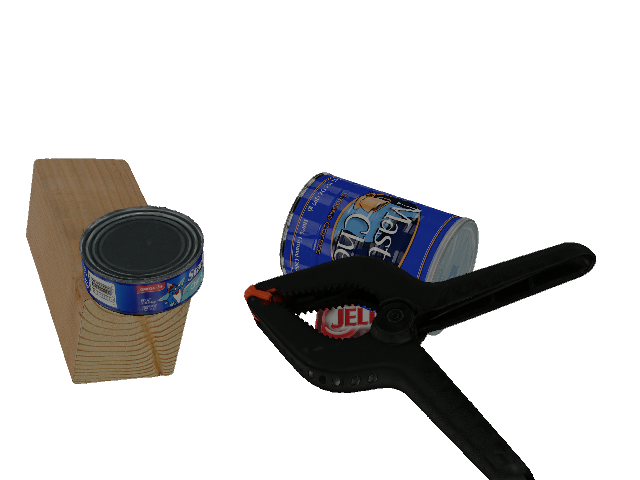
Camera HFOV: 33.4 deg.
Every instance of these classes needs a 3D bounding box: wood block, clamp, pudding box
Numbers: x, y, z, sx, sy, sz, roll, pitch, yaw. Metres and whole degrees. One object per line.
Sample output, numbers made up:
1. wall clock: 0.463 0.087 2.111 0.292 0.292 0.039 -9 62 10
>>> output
1. wood block: -0.192 0.020 0.939 0.090 0.091 0.206 -2 36 -27
2. clamp: 0.056 0.048 0.645 0.210 0.164 0.036 16 -33 26
3. pudding box: 0.052 0.080 1.145 0.113 0.090 0.039 0 27 -12

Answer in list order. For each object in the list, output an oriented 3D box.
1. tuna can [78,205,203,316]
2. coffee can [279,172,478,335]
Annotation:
1. tuna can: -0.124 0.014 0.747 0.086 0.034 0.086 1 37 -1
2. coffee can: 0.051 0.010 0.915 0.140 0.103 0.102 20 8 24
